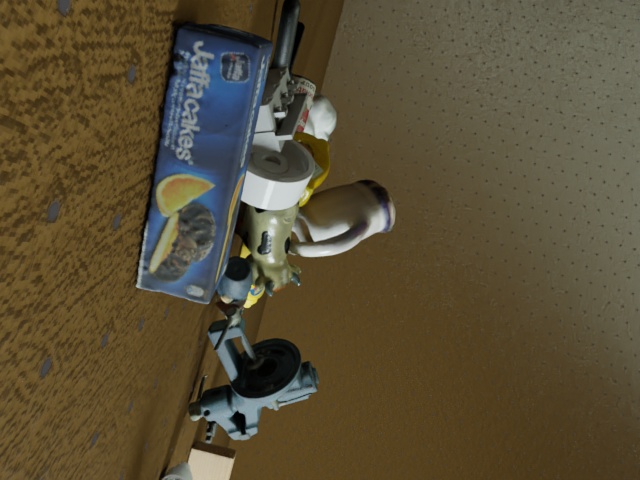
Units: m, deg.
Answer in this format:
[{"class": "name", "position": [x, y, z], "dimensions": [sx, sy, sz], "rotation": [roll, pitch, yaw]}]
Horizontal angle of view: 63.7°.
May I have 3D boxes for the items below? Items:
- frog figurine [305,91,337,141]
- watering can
[{"class": "frog figurine", "position": [-0.028, -0.303, 1.301], "dimensions": [0.162, 0.122, 0.135], "rotation": [-60, 133, -62]}, {"class": "watering can", "position": [0.003, -0.049, 0.979], "dimensions": [0.351, 0.225, 0.102], "rotation": [-143, -143, -64]}]
